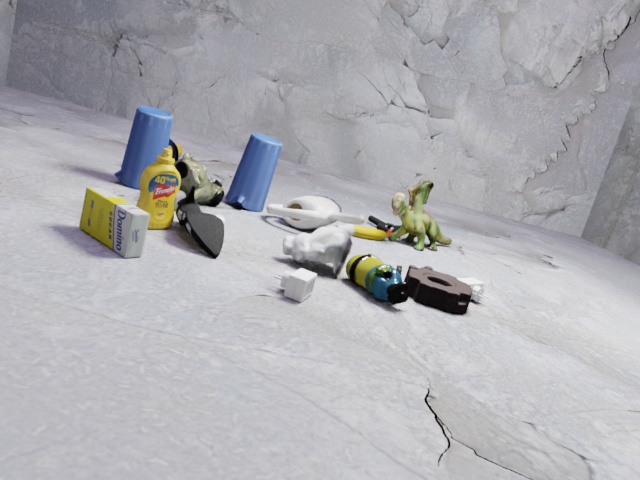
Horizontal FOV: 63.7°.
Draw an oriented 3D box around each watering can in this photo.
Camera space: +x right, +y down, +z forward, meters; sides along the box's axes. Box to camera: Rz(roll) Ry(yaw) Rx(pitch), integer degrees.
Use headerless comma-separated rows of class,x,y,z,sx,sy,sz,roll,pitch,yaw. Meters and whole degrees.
watering can,0.005,-0.081,1.619,0.348,0.103,0.225,8,9,23

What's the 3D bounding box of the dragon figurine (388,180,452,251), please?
dragon figurine,0.373,-0.092,1.838,0.123,0.241,0.411,19,14,42

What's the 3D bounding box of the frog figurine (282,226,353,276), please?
frog figurine,-0.006,0.010,1.262,0.159,0.120,0.140,27,32,-1
